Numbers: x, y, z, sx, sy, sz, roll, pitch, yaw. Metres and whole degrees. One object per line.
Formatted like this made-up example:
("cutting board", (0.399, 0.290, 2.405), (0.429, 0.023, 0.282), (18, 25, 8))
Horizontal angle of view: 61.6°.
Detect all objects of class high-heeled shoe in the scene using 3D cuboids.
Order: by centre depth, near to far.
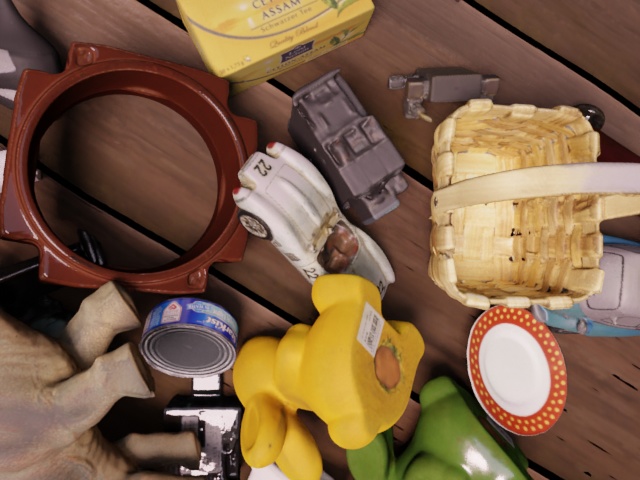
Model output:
("high-heeled shoe", (-0.370, -0.180, 0.516), (0.249, 0.086, 0.145), (-1, 118, 12))

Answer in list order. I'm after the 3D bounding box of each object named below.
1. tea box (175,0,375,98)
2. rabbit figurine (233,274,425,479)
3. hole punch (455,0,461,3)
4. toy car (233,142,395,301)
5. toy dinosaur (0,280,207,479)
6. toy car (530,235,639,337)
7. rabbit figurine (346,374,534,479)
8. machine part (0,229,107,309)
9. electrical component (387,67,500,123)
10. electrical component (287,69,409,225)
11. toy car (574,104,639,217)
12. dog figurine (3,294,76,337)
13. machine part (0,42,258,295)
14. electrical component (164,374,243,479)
("tea box", (-0.044, -0.224, 0.536), (0.170, 0.068, 0.098), (-29, 89, -6))
("rabbit figurine", (-0.010, 0.127, 0.476), (0.121, 0.173, 0.162), (41, 52, -40))
("hole punch", (0.163, -0.342, 0.556), (0.116, 0.092, 0.142), (39, 80, -6))
("toy car", (-0.001, -0.001, 0.496), (0.201, 0.056, 0.073), (49, 60, -31))
("toy dinosaur", (-0.214, 0.119, 0.377), (0.199, 0.105, 0.470), (-24, 111, -14))
("toy car", (0.302, 0.049, 0.536), (0.162, 0.103, 0.109), (9, 86, -3))
("rabbit figurine", (0.090, 0.221, 0.500), (0.170, 0.121, 0.159), (-44, 88, 9))
("machine part", (-0.272, 0.034, 0.499), (0.139, 0.084, 0.039), (-20, 62, -18))
("electrical component", (0.128, -0.148, 0.548), (0.102, 0.078, 0.045), (-7, 114, -11))
("electrical component", (0.026, -0.079, 0.510), (0.058, 0.115, 0.134), (-33, 88, -5))
("toy car", (0.321, -0.064, 0.569), (0.202, 0.053, 0.089), (31, 69, -2))
("dog figurine", (-0.288, 0.150, 0.471), (0.219, 0.108, 0.191), (-8, 87, -9))
("machine part", (-0.162, -0.055, 0.474), (0.201, 0.087, 0.201), (8, 85, -27))
("electrical component", (-0.109, 0.170, 0.515), (0.075, 0.048, 0.119), (5, 87, -6))
